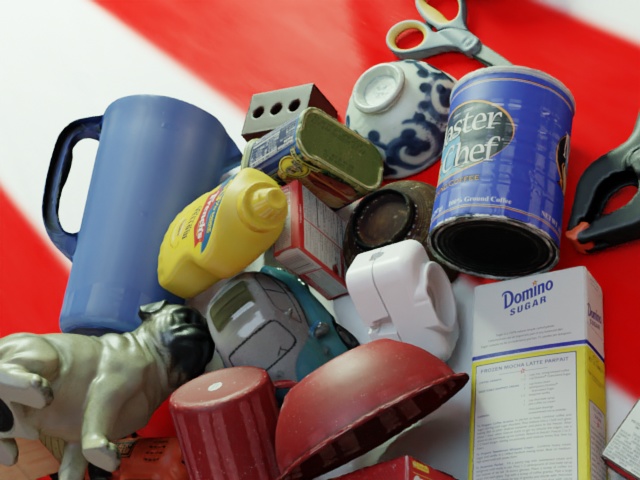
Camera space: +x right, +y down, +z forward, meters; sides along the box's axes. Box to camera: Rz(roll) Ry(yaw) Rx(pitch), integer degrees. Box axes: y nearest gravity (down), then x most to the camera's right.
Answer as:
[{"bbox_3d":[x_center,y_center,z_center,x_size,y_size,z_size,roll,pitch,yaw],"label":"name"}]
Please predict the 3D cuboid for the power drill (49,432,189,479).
[{"bbox_3d":[-0.204,0.248,0.911,0.185,0.057,0.187,-12,40,39],"label":"power drill"}]

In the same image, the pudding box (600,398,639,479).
[{"bbox_3d":[0.254,0.125,0.699,0.090,0.039,0.113,32,85,44],"label":"pudding box"}]

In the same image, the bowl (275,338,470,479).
[{"bbox_3d":[0.026,0.119,0.778,0.162,0.162,0.055,-35,72,12],"label":"bowl"}]

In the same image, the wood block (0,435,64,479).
[{"bbox_3d":[-0.301,0.174,0.992,0.207,0.091,0.090,-23,21,36],"label":"wood block"}]

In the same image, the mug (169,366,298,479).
[{"bbox_3d":[-0.057,0.146,0.829,0.117,0.081,0.093,-17,12,-10],"label":"mug"}]

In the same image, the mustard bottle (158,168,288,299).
[{"bbox_3d":[-0.077,-0.011,0.913,0.192,0.058,0.096,-25,38,59],"label":"mustard bottle"}]

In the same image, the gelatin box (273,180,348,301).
[{"bbox_3d":[-0.006,0.001,0.935,0.030,0.089,0.073,-22,50,26],"label":"gelatin box"}]

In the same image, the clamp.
[{"bbox_3d":[0.261,-0.053,0.813,0.171,0.039,0.120,-54,40,-2],"label":"clamp"}]

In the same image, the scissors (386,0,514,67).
[{"bbox_3d":[0.125,-0.175,1.009,0.096,0.016,0.202,-35,46,14],"label":"scissors"}]

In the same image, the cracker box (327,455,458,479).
[{"bbox_3d":[0.021,0.275,0.730,0.164,0.072,0.213,-26,48,36],"label":"cracker box"}]

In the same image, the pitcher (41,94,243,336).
[{"bbox_3d":[-0.184,-0.013,1.045,0.149,0.144,0.242,-10,58,38],"label":"pitcher"}]

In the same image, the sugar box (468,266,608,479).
[{"bbox_3d":[0.158,0.111,0.774,0.093,0.048,0.176,-13,52,31],"label":"sugar box"}]

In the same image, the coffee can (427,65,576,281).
[{"bbox_3d":[0.146,-0.053,0.851,0.103,0.102,0.140,-6,58,33],"label":"coffee can"}]

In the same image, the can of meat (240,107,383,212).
[{"bbox_3d":[-0.005,-0.066,0.956,0.084,0.102,0.057,-27,45,46],"label":"can of meat"}]

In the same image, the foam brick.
[{"bbox_3d":[-0.030,-0.116,1.057,0.078,0.051,0.053,-6,57,33],"label":"foam brick"}]
